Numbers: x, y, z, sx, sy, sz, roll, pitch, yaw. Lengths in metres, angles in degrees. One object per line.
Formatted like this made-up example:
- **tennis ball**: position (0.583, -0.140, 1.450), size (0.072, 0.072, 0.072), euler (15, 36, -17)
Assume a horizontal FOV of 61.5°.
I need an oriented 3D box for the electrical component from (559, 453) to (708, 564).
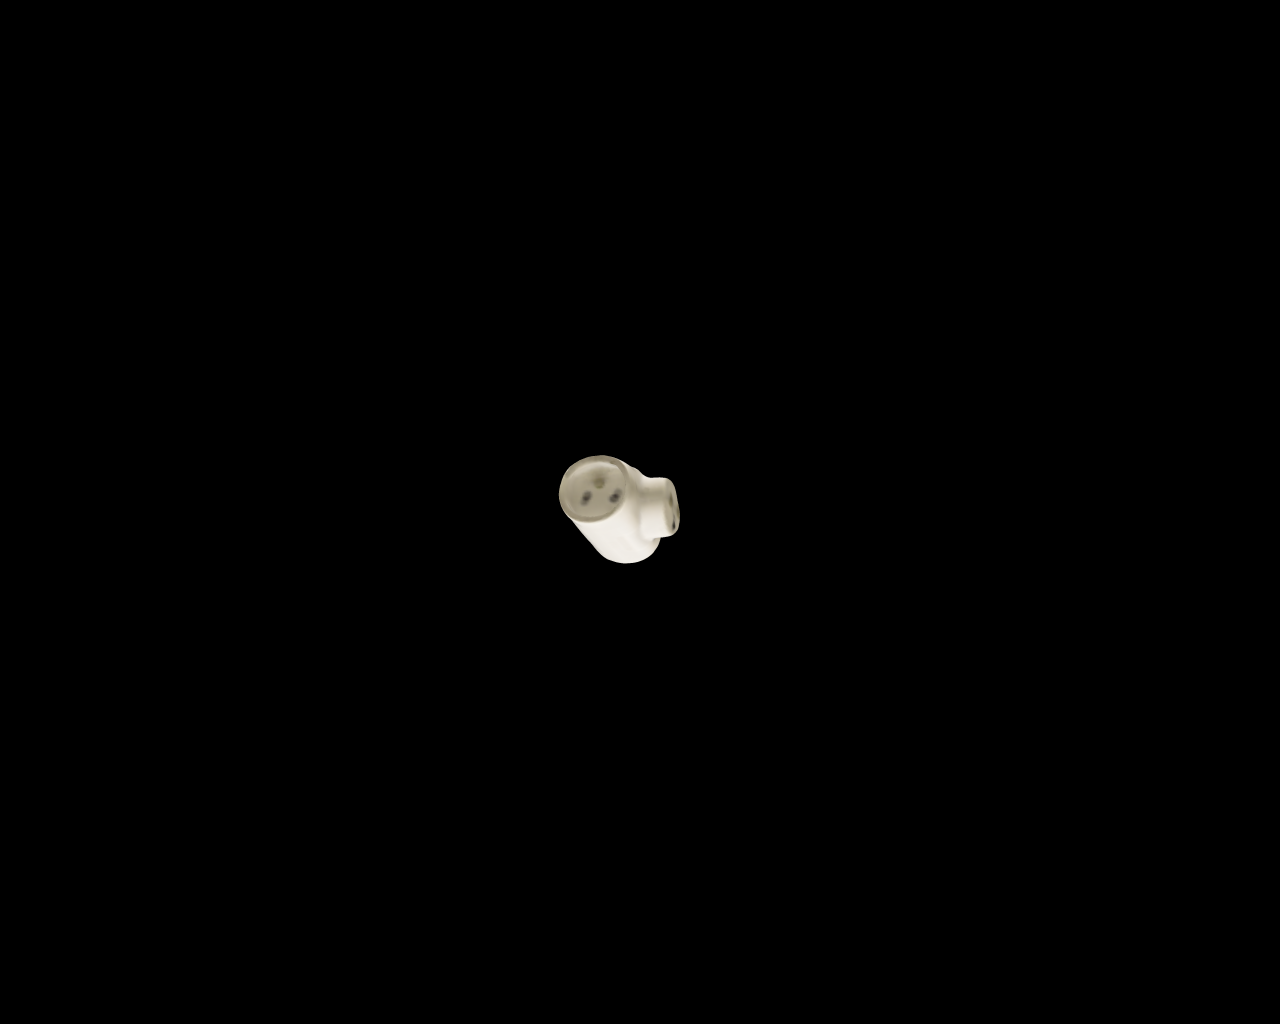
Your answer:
- **electrical component**: position (0.001, -0.003, 0.650), size (0.079, 0.043, 0.077), euler (-6, -23, 14)
